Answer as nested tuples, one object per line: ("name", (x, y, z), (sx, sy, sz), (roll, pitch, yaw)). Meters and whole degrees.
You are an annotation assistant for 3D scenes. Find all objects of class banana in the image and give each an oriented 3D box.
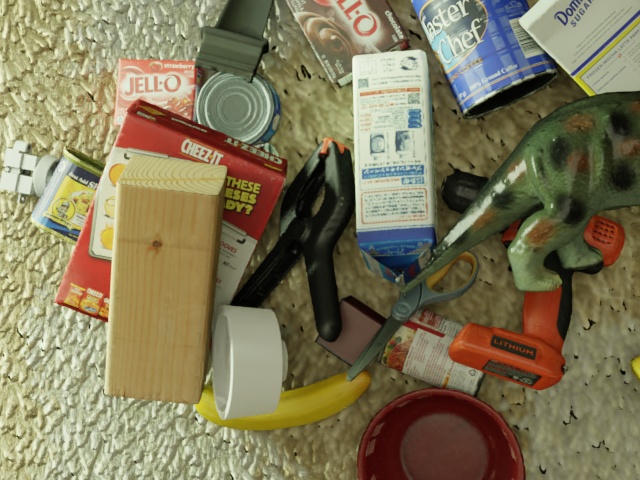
("banana", (-0.044, 0.164, 1.080), (0.198, 0.069, 0.037), (-3, 45, 8))

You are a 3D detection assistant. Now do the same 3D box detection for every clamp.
("clamp", (-0.007, 0.001, 1.060), (0.165, 0.036, 0.210), (16, 83, 50))

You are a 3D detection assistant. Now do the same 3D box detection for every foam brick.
("foam brick", (0.033, 0.091, 1.060), (0.051, 0.078, 0.053), (33, 94, 6))

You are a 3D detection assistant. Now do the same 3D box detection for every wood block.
("wood block", (-0.142, 0.037, 0.982), (0.091, 0.090, 0.206), (7, 111, -2))

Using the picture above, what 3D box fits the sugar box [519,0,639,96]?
("sugar box", (0.276, -0.170, 0.979), (0.176, 0.048, 0.093), (43, 106, -13))

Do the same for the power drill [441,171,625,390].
("power drill", (0.184, 0.035, 1.013), (0.184, 0.057, 0.187), (19, 69, 5))

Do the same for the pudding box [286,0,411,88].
("pudding box", (0.028, -0.226, 1.092), (0.090, 0.039, 0.113), (-30, 83, 7))

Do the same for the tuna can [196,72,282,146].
("tuna can", (-0.085, -0.135, 1.112), (0.086, 0.033, 0.086), (0, 88, 10))

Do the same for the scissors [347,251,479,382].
("scissors", (0.070, 0.054, 1.032), (0.201, 0.016, 0.096), (-31, 60, -29))

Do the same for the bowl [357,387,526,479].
("bowl", (0.119, 0.218, 1.045), (0.162, 0.055, 0.162), (1, 96, 11))

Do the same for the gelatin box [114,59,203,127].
("gelatin box", (-0.171, -0.153, 1.130), (0.089, 0.030, 0.073), (4, 89, 10))

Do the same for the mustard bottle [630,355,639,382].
("mustard bottle", (0.387, 0.096, 0.987), (0.192, 0.096, 0.058), (-28, 84, 8))

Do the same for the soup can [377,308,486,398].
("soup can", (0.116, 0.109, 1.049), (0.102, 0.068, 0.068), (21, 91, 9))

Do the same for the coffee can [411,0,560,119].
("coffee can", (0.158, -0.202, 1.036), (0.103, 0.102, 0.140), (-24, 84, 8))

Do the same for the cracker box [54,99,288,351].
("cracker box", (-0.146, -0.009, 1.053), (0.164, 0.072, 0.214), (22, 109, -8))

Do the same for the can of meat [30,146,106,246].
("can of meat", (-0.239, -0.037, 1.112), (0.102, 0.057, 0.084), (28, 96, -17))
